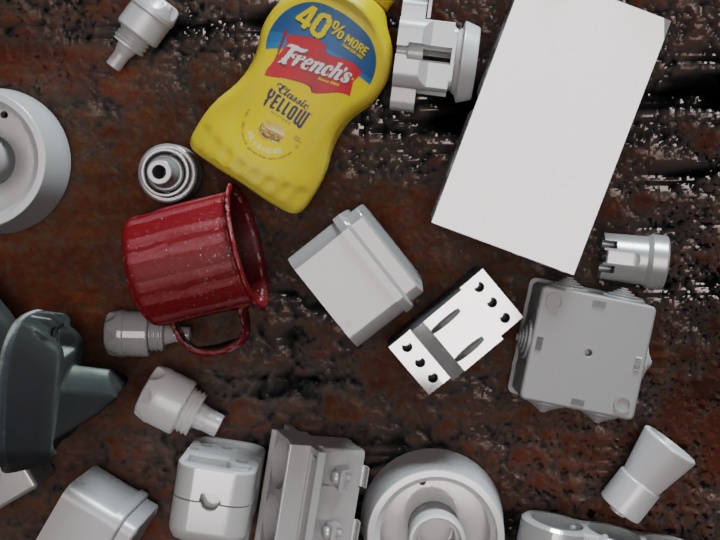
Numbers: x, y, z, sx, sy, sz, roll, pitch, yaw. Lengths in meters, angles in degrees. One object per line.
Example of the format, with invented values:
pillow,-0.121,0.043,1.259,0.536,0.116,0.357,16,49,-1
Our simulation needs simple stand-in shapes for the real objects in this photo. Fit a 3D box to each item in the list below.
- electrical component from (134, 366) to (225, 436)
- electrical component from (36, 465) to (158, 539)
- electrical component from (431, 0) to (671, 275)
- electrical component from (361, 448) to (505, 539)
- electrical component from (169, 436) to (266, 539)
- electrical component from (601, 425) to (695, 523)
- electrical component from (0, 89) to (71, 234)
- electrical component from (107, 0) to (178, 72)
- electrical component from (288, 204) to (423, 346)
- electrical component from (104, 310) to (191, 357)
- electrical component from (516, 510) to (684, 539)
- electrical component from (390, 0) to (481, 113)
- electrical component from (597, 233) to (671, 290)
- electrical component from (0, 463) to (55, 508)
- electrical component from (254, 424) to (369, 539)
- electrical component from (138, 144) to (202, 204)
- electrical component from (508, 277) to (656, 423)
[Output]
electrical component,-0.131,0.101,0.790,0.062,0.043,0.043,27,93,-3
electrical component,-0.203,0.208,0.780,0.057,0.078,0.113,31,93,1
electrical component,0.131,-0.103,0.768,0.105,0.060,0.186,20,93,-1
electrical component,0.054,0.190,0.785,0.108,0.060,0.108,0,93,0
electrical component,-0.101,0.159,0.767,0.054,0.095,0.059,9,93,0
electrical component,0.209,0.153,0.794,0.044,0.044,0.065,36,98,-2
electrical component,-0.269,-0.079,0.771,0.108,0.060,0.108,0,94,0
electrical component,-0.161,-0.172,0.779,0.035,0.035,0.061,37,95,-2
electrical component,0.000,0.000,0.749,0.057,0.113,0.078,-38,92,5
electrical component,-0.156,0.047,0.791,0.061,0.035,0.035,1,93,-2
electrical component,0.180,0.228,0.792,0.138,0.052,0.073,11,94,-1
electrical component,0.055,-0.151,0.768,0.057,0.058,0.078,7,94,3
electrical component,0.199,-0.008,0.785,0.046,0.040,0.040,7,93,6
electrical component,-0.285,0.142,0.791,0.083,0.047,0.075,-30,92,2
electrical component,-0.038,0.182,0.783,0.063,0.079,0.121,8,94,-22
electrical component,-0.138,-0.069,0.771,0.043,0.062,0.043,0,94,0
electrical component,0.162,0.058,0.784,0.100,0.048,0.099,11,93,-1
